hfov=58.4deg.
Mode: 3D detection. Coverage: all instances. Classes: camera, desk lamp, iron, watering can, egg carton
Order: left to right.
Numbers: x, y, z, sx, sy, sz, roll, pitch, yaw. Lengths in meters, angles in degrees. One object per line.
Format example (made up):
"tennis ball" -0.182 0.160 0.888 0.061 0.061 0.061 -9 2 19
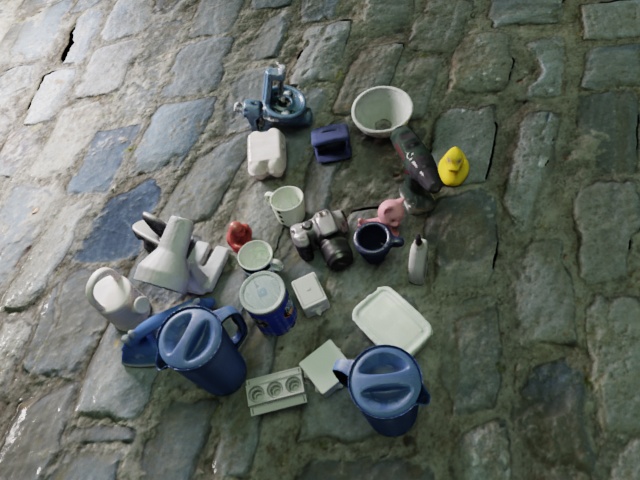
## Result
"watering can" -0.473 0.132 1.335 0.172 0.194 0.101 -4 60 8
"iron" -0.358 0.208 1.303 0.258 0.142 0.118 -25 59 -5
"desk lamp" -0.324 0.051 1.345 0.117 0.214 0.203 13 64 17
"egg carton" -0.144 -0.236 1.563 0.107 0.069 0.150 -9 59 5
"camera" 0.013 0.005 1.380 0.143 0.101 0.136 -22 59 -3

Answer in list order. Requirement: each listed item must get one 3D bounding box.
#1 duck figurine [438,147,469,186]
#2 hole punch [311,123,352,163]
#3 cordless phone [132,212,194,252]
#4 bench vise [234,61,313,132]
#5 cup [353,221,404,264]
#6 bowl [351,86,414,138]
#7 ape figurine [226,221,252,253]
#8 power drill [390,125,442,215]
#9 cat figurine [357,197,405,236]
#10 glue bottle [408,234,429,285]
"duck figurine" 0.340 -0.201 1.451 0.077 0.086 0.104 6 62 13
"hole punch" 0.027 -0.274 1.542 0.108 0.091 0.101 -11 59 4
"cordless phone" -0.410 -0.033 1.425 0.147 0.185 0.094 22 67 21
"bench vise" -0.135 -0.376 1.554 0.207 0.220 0.121 -18 59 -1
"cup" 0.142 0.016 1.355 0.117 0.095 0.091 3 61 11
"bowl" 0.172 -0.336 1.563 0.167 0.075 0.167 -4 60 7
"ape figurine" -0.203 -0.013 1.432 0.076 0.092 0.078 22 66 21
"power drill" 0.234 -0.154 1.371 0.075 0.209 0.229 -20 59 -2
"cat figurine" 0.150 -0.053 1.380 0.128 0.118 0.067 -15 59 1
"glue bottle" 0.222 0.032 1.286 0.037 0.173 0.078 11 63 16
